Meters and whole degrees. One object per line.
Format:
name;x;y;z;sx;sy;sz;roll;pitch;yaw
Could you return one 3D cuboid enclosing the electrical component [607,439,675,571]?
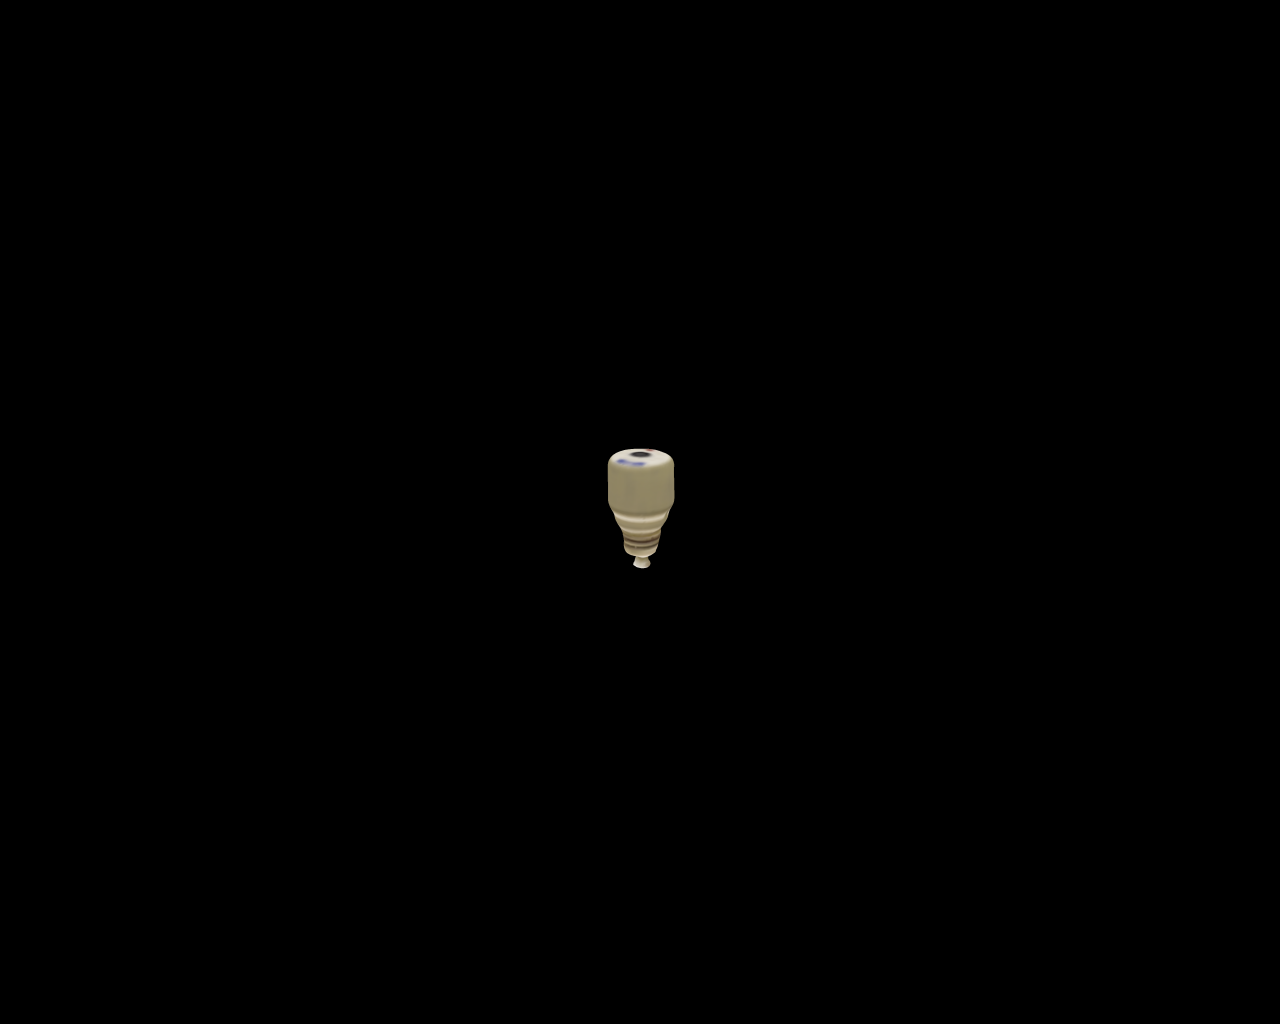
electrical component;0.001;-0.003;0.650;0.040;0.078;0.040;0;20;0
